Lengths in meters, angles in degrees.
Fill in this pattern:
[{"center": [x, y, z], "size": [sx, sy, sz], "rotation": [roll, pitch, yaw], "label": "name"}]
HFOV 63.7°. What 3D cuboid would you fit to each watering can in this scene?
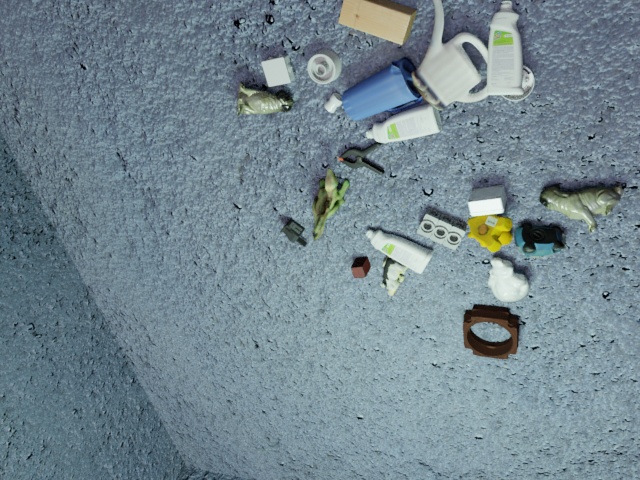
[{"center": [0.364, -0.526, 1.509], "size": [0.222, 0.106, 0.344], "rotation": [-37, 114, 22], "label": "watering can"}]

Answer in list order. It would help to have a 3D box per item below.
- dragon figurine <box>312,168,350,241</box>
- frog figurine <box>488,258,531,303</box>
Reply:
[{"center": [0.006, -0.095, 1.893], "size": [0.122, 0.248, 0.401], "rotation": [20, 125, 6], "label": "dragon figurine"}, {"center": [0.657, 0.140, 1.811], "size": [0.137, 0.125, 0.157], "rotation": [3, 136, 46], "label": "frog figurine"}]
